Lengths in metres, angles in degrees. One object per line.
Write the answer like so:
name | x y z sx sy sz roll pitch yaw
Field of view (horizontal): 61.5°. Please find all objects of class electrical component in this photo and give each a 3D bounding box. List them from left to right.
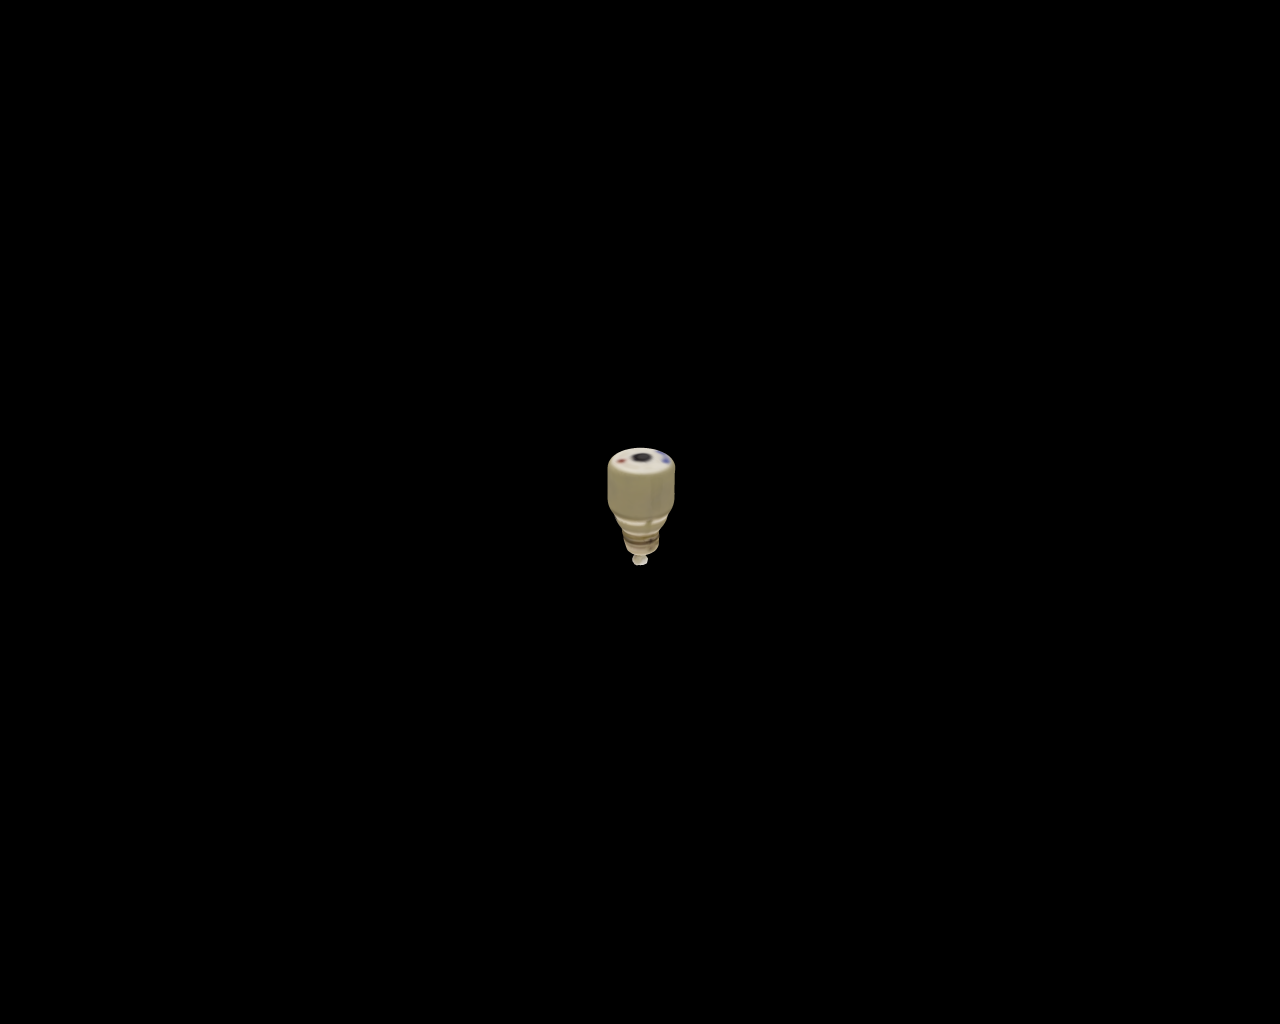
electrical component | 0.001 -0.003 0.650 0.040 0.078 0.040 0 28 0
